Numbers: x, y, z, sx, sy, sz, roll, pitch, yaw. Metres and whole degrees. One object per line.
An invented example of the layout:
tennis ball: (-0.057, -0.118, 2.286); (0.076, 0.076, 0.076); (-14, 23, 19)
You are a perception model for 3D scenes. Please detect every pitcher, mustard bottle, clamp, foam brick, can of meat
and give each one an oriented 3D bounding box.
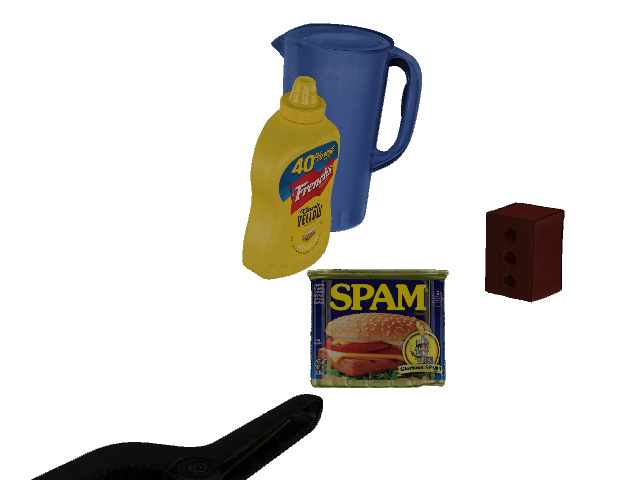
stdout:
pitcher: (0.023, -0.136, 1.310); (0.144, 0.243, 0.149); (-9, 27, -28)
mustard bottle: (-0.024, -0.062, 0.987); (0.058, 0.192, 0.096); (32, 41, 33)
clamp: (-0.065, 0.133, 0.581); (0.209, 0.036, 0.165); (0, 20, -14)
foam brick: (0.184, 0.010, 0.963); (0.053, 0.078, 0.051); (12, 22, 42)
can of meat: (0.041, 0.064, 0.773); (0.102, 0.084, 0.057); (0, -5, -1)
